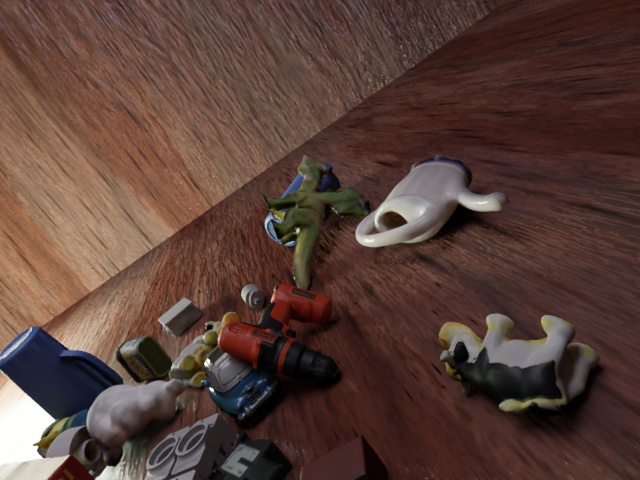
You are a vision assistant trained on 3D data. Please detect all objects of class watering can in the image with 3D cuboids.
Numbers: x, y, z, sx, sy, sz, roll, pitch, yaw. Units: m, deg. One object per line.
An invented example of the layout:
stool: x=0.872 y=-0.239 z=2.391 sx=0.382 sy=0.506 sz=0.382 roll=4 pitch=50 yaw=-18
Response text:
watering can: x=0.211 y=-0.072 z=0.929 sx=0.344 sy=0.103 sz=0.228 roll=-16 pitch=24 yaw=48

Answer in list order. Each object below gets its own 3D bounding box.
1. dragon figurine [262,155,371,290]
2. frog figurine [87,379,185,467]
dragon figurine: x=0.004 y=-0.062 z=1.223 sx=0.243 sy=0.119 sz=0.419 roll=-19 pitch=48 yaw=-7
frog figurine: x=-0.330 y=0.297 z=0.923 sx=0.159 sy=0.123 sz=0.138 roll=-44 pitch=-4 yaw=7
